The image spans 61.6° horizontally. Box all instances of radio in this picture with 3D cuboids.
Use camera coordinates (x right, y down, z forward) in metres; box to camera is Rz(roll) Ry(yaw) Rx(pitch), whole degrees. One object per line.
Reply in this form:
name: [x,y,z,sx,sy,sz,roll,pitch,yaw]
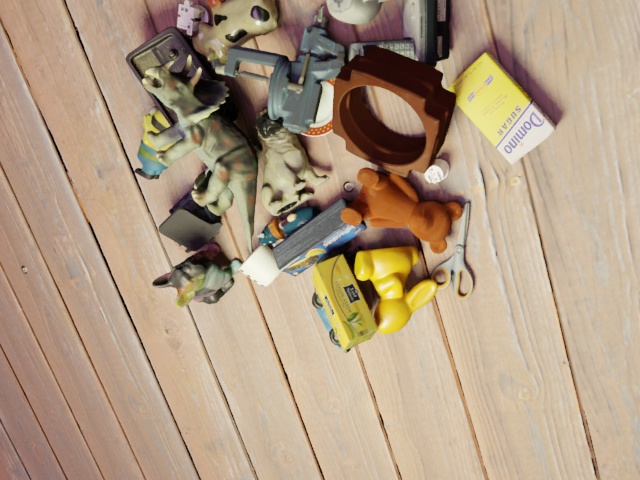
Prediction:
radio: [-0.284,-0.317,1.130,0.131,0.073,0.229,-34,94,5]

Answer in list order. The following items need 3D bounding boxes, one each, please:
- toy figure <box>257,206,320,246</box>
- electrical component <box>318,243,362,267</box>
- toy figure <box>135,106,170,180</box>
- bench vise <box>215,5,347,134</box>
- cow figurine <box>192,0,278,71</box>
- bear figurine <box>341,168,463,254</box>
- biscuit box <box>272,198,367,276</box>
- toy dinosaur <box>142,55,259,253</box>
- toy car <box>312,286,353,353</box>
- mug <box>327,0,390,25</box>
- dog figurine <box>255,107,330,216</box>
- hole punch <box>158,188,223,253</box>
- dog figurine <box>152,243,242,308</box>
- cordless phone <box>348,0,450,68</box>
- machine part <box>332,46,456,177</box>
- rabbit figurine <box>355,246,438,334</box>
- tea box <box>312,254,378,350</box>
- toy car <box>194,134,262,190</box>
toy figure: [-0.069,-0.029,1.176,0.155,0.058,0.064,-20,120,26]
electrical component: [0.032,0.031,1.165,0.078,0.045,0.102,26,126,-18]
toy figure: [-0.363,-0.222,1.230,0.089,0.082,0.180,21,111,-6]
bench vise: [-0.076,-0.323,1.007,0.241,0.129,0.223,13,104,7]
cow figurine: [-0.169,-0.415,1.060,0.195,0.085,0.127,-12,98,28]
bear figurine: [0.159,-0.052,1.021,0.196,0.132,0.120,31,111,18]
biscuit box: [-0.002,-0.003,1.118,0.203,0.059,0.063,-35,56,22]
toy dinosaur: [-0.200,-0.174,1.067,0.192,0.131,0.404,-38,117,4]
toy car: [0.055,0.156,1.177,0.103,0.109,0.161,-28,85,9]
mug: [0.064,-0.415,0.931,0.110,0.107,0.080,10,115,24]
dog figurine: [-0.093,-0.164,1.125,0.172,0.121,0.190,-37,77,29]
hole punch: [-0.304,-0.046,1.278,0.115,0.092,0.142,37,123,-26]
dog figurine: [-0.295,0.101,1.245,0.108,0.219,0.191,41,121,9]
cordless phone: [0.129,-0.366,0.941,0.184,0.089,0.146,11,116,36]
machine part: [0.126,-0.222,0.944,0.202,0.087,0.200,26,151,16]
rabbit figurine: [0.148,0.101,1.085,0.162,0.122,0.173,-1,81,-6]
tea box: [0.047,0.126,1.085,0.098,0.068,0.170,97,150,-67]
toy car: [-0.209,-0.153,1.198,0.073,0.056,0.202,47,124,-5]
